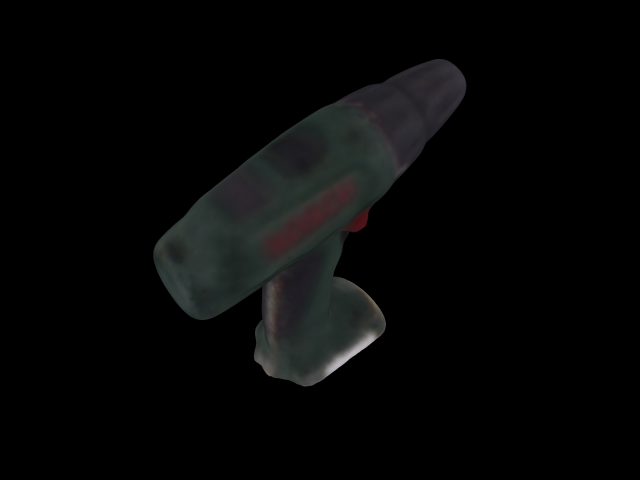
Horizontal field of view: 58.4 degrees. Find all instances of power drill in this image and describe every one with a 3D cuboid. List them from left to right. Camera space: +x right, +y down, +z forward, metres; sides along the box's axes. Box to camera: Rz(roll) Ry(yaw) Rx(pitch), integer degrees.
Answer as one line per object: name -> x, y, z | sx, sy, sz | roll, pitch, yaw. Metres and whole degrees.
power drill -> 0.004, 0.001, 0.400 | 0.230, 0.208, 0.075 | -32, 54, -27
